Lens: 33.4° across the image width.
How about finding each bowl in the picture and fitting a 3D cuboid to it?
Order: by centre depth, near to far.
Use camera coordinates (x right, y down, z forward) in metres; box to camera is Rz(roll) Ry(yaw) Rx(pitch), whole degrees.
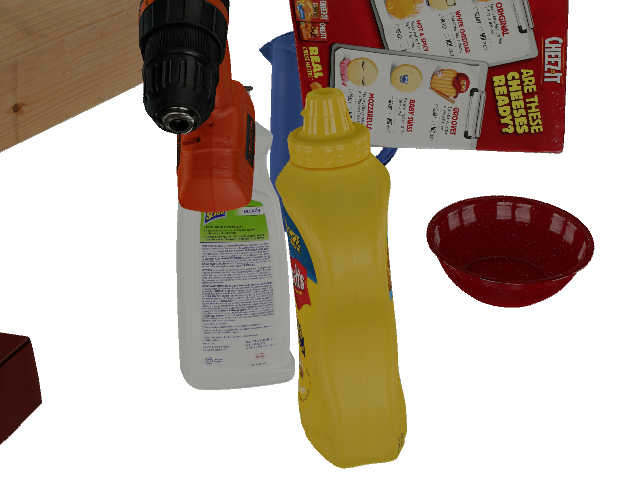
[{"bbox_3d":[0.183,0.018,1.049,0.162,0.055,0.162,0,33,0],"label":"bowl"}]

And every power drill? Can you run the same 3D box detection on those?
[{"bbox_3d":[-0.076,-0.100,0.684,0.057,0.184,0.188,-1,-34,1],"label":"power drill"}]

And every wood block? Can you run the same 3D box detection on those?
[{"bbox_3d":[-0.250,-0.155,0.912,0.090,0.091,0.205,31,42,22],"label":"wood block"}]

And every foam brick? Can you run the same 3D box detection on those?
[{"bbox_3d":[-0.223,0.099,0.680,0.053,0.051,0.078,6,29,22],"label":"foam brick"}]

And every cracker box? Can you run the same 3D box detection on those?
[{"bbox_3d":[0.089,-0.158,0.858,0.214,0.164,0.072,2,37,13],"label":"cracker box"}]

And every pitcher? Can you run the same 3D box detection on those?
[{"bbox_3d":[0.008,-0.129,1.312,0.144,0.243,0.149,-9,27,-29],"label":"pitcher"}]

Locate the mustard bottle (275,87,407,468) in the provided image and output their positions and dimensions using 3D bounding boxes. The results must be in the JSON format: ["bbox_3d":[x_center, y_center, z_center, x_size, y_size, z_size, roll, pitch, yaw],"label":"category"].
[{"bbox_3d":[0.010,0.015,0.557,0.058,0.192,0.096,-7,23,-5],"label":"mustard bottle"}]

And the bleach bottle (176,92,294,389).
[{"bbox_3d":[-0.068,-0.002,0.888,0.102,0.251,0.068,-4,21,-18],"label":"bleach bottle"}]
